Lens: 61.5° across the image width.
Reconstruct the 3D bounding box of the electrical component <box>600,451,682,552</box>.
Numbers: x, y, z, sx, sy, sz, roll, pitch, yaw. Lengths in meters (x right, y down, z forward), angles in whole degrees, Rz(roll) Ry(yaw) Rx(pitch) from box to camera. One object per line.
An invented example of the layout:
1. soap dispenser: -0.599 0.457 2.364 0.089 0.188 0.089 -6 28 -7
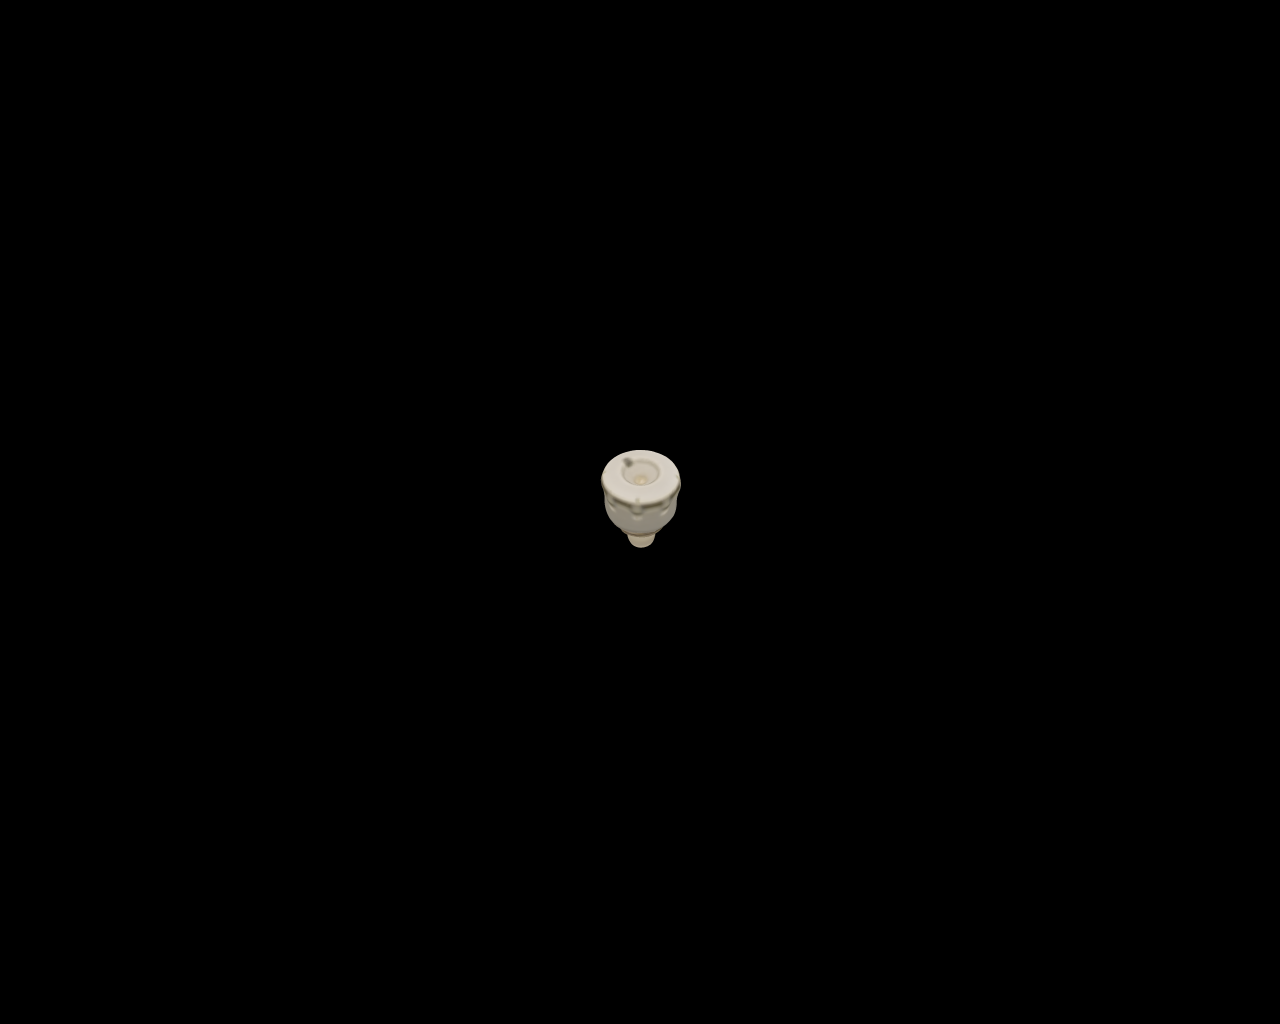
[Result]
1. electrical component: 0.001 -0.003 0.650 0.048 0.048 0.062 0 -44 0
